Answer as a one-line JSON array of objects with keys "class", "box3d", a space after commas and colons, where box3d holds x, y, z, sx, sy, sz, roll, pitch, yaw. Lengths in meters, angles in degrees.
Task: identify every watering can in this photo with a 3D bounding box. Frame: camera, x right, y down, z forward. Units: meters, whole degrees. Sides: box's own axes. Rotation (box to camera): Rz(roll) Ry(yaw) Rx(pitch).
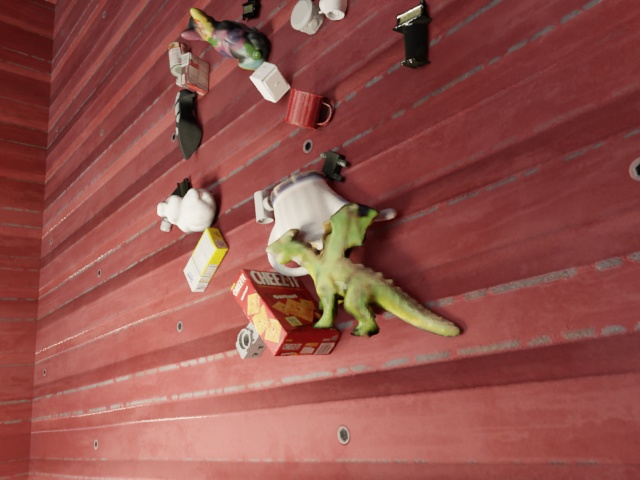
[{"class": "watering can", "box3d": [0.003, -0.057, 1.139, 0.343, 0.228, 0.103, -30, -27, 31]}]

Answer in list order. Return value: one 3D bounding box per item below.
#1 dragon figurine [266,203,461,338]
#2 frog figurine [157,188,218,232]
[{"class": "dragon figurine", "box3d": [0.070, 0.049, 1.001, 0.410, 0.242, 0.123, 1, 7, 30]}, {"class": "frog figurine", "box3d": [-0.388, -0.092, 1.517, 0.159, 0.135, 0.125, 7, 30, -43]}]
